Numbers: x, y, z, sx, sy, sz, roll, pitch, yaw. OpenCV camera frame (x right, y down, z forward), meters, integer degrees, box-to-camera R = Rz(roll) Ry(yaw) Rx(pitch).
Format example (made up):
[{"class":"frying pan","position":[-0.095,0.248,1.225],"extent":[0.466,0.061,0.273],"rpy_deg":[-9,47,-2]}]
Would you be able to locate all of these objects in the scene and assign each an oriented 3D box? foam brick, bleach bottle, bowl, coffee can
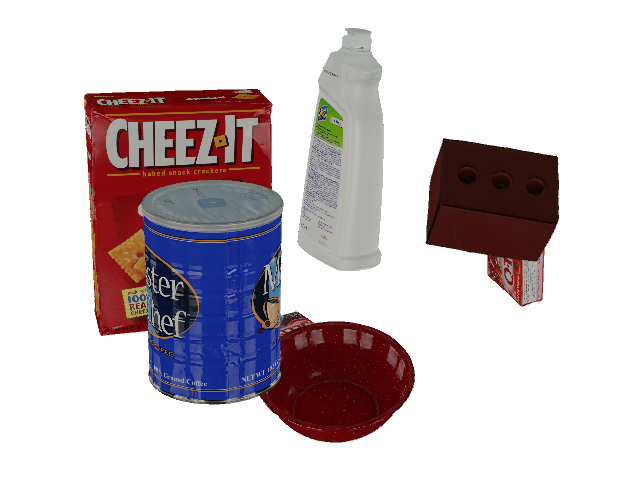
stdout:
[{"class":"foam brick","position":[0.111,-0.025,0.692],"extent":[0.078,0.053,0.051],"rpy_deg":[9,-32,-2]},{"class":"bleach bottle","position":[0.031,-0.100,1.156],"extent":[0.067,0.251,0.103],"rpy_deg":[-9,25,-36]},{"class":"bowl","position":[0.015,0.153,1.087],"extent":[0.162,0.055,0.162],"rpy_deg":[-2,35,1]},{"class":"coffee can","position":[-0.080,0.036,0.797],"extent":[0.103,0.140,0.103],"rpy_deg":[1,20,-1]}]

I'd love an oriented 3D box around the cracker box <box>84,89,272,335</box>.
[{"class":"cracker box","position":[-0.129,-0.027,0.984],"extent":[0.164,0.214,0.072],"rpy_deg":[-4,20,-16]}]

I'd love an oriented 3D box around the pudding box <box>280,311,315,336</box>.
[{"class":"pudding box","position":[-0.054,0.137,1.431],"extent":[0.113,0.039,0.090],"rpy_deg":[-14,24,-30]}]

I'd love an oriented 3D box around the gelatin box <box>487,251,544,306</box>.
[{"class":"gelatin box","position":[0.204,0.013,1.125],"extent":[0.030,0.089,0.073],"rpy_deg":[-15,30,-16]}]
